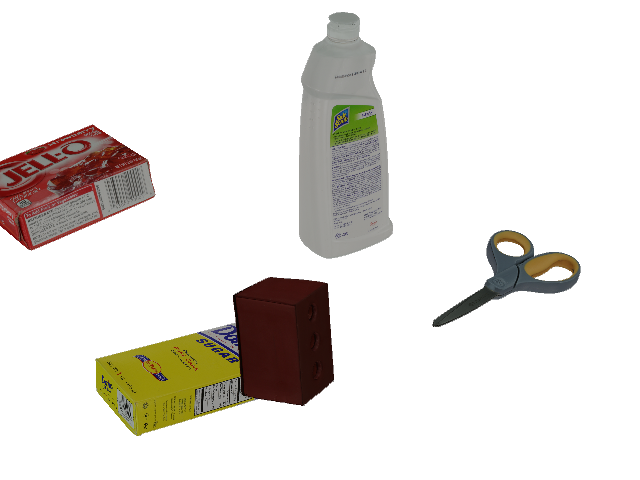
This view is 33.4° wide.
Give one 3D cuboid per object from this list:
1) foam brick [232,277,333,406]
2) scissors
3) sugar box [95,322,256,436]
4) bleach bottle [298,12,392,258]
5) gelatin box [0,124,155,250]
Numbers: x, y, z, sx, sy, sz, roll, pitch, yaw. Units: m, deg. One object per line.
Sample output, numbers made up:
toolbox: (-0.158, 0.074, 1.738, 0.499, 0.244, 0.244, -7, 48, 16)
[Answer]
foam brick: (-0.025, 0.071, 0.768, 0.051, 0.078, 0.052, 4, 17, 28)
scissors: (0.149, 0.030, 0.950, 0.201, 0.016, 0.096, -10, 39, -35)
sugar box: (-0.125, 0.133, 1.066, 0.175, 0.048, 0.093, -16, 32, -31)
bleach bottle: (0.027, -0.107, 1.073, 0.102, 0.251, 0.068, -21, 40, -29)
gelatin box: (-0.158, -0.035, 0.652, 0.089, 0.030, 0.073, -26, 36, -28)
